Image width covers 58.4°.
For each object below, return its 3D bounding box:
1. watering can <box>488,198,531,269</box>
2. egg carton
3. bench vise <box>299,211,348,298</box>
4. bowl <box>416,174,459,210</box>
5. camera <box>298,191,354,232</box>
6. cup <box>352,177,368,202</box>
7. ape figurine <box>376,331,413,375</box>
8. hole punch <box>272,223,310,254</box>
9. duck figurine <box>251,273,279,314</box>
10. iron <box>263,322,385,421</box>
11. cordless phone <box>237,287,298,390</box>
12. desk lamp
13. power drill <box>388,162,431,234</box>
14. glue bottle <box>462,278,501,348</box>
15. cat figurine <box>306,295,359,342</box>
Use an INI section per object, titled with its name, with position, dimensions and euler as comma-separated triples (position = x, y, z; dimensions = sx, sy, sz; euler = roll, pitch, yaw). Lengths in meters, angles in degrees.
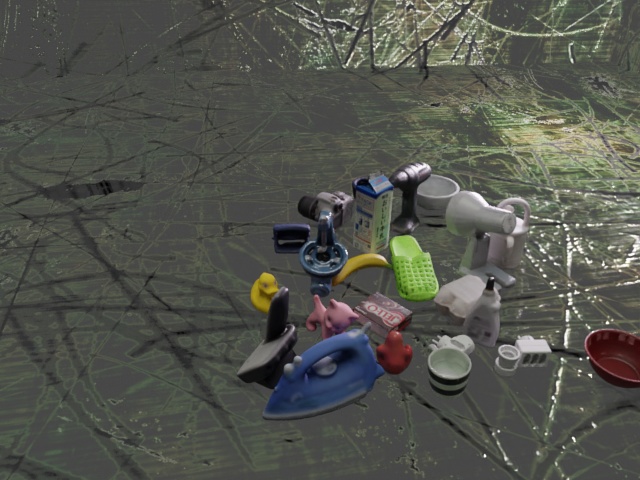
[watering can]
position = 0.507, -0.031, 1.551
dimensions = 0.101, 0.194, 0.172
euler = -4, 33, -10
[egg carton]
position = 0.354, 0.144, 1.382
dimensions = 0.151, 0.069, 0.107
euler = -19, 38, -30
[bench vise]
position = 0.001, 0.006, 1.441
dimensions = 0.121, 0.220, 0.207
euler = -5, 33, -10
[bowl]
position = 0.358, -0.143, 1.835
dimensions = 0.167, 0.075, 0.167
euler = 1, 32, -1
[camera]
position = 0.012, -0.103, 1.727
dimensions = 0.136, 0.101, 0.143
euler = 21, 37, 28
[cup]
position = 0.156, -0.135, 1.792
dimensions = 0.117, 0.095, 0.092
euler = 11, 33, 14
[ape figurine]
position = 0.157, 0.232, 1.210
dimensions = 0.077, 0.092, 0.076
euler = 9, 33, 12
[hole punch]
position = -0.082, -0.021, 1.602
dimensions = 0.108, 0.091, 0.101
euler = -1, 32, -4
[duck figurine]
position = -0.129, 0.118, 1.382
dimensions = 0.078, 0.086, 0.104
euler = -16, 36, -26
[iron]
position = 0.002, 0.253, 1.122
dimensions = 0.259, 0.141, 0.118
euler = -18, 37, -28
[cordless phone]
position = -0.106, 0.195, 1.167
dimensions = 0.094, 0.185, 0.148
euler = 13, 34, 18
[desk lamp]
position = 0.422, -0.003, 1.484
dimensions = 0.118, 0.214, 0.202
euler = -19, 38, -30
[power drill]
position = 0.255, -0.129, 1.681
dimensions = 0.075, 0.208, 0.230
euler = 19, 36, 25
[glue bottle]
position = 0.365, 0.156, 1.265
dimensions = 0.078, 0.173, 0.037
euler = 18, 36, 24
[cat figurine]
position = 0.026, 0.169, 1.278
dimensions = 0.067, 0.118, 0.127
euler = -23, 39, -33
